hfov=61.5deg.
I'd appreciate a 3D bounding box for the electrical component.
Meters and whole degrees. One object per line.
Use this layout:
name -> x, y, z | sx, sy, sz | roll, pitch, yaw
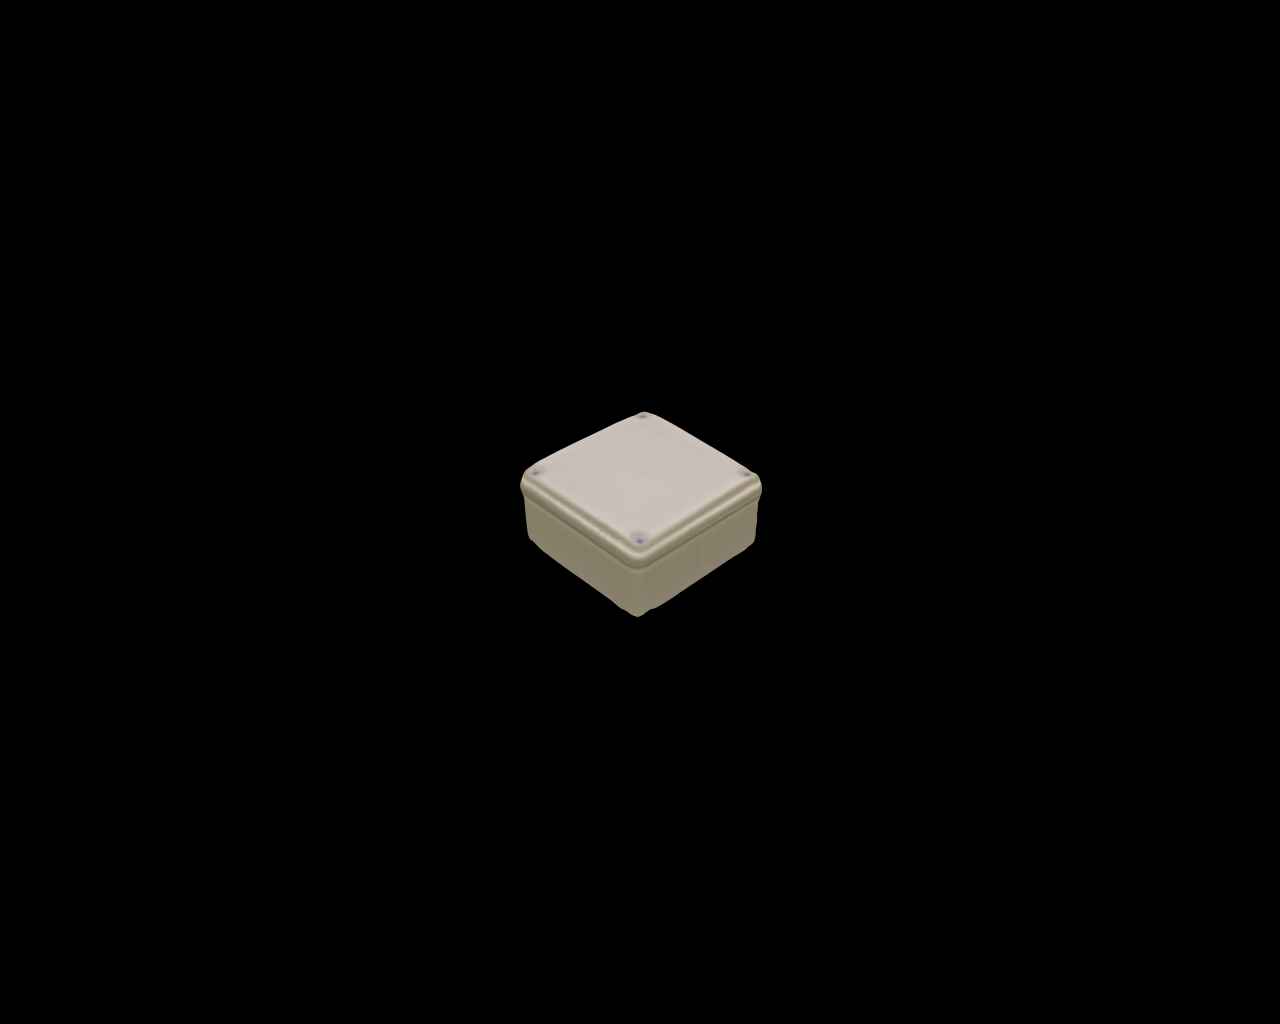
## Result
electrical component -> 0.001, -0.003, 0.650 | 0.109, 0.056, 0.109 | -29, 46, -33
